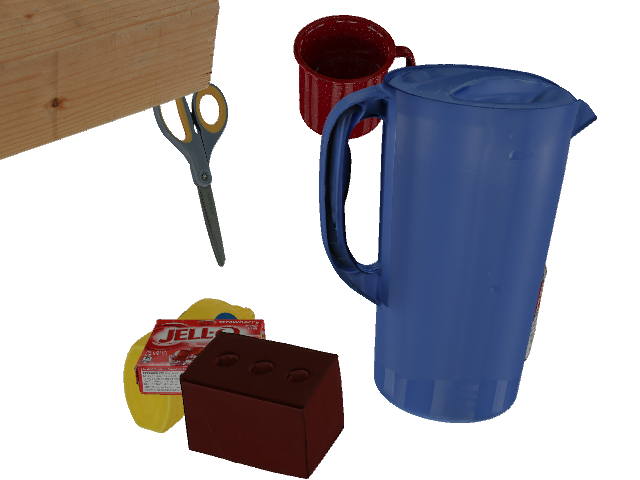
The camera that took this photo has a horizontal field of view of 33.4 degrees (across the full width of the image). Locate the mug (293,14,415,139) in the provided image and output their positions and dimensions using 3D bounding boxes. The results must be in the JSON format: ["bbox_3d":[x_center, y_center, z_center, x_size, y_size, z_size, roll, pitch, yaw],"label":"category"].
[{"bbox_3d":[0.032,-0.152,0.997,0.117,0.093,0.081,-14,-37,-12],"label":"mug"}]

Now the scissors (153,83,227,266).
[{"bbox_3d":[-0.116,-0.082,1.144,0.096,0.202,0.016,-32,13,-35],"label":"scissors"}]

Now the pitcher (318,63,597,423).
[{"bbox_3d":[0.090,0.001,0.756,0.149,0.243,0.144,17,24,31],"label":"pitcher"}]

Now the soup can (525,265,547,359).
[{"bbox_3d":[0.174,0.064,1.016,0.068,0.102,0.068,1,37,-1],"label":"soup can"}]

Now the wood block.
[{"bbox_3d":[-0.191,-0.151,0.852,0.205,0.091,0.090,-26,54,-37],"label":"wood block"}]

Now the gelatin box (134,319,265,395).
[{"bbox_3d":[-0.091,0.089,0.825,0.089,0.030,0.073,0,24,6],"label":"gelatin box"}]

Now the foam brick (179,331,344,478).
[{"bbox_3d":[-0.032,0.092,0.602,0.078,0.051,0.053,9,29,21],"label":"foam brick"}]

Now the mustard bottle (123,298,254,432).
[{"bbox_3d":[-0.124,0.113,1.101,0.058,0.096,0.191,10,24,26],"label":"mustard bottle"}]
